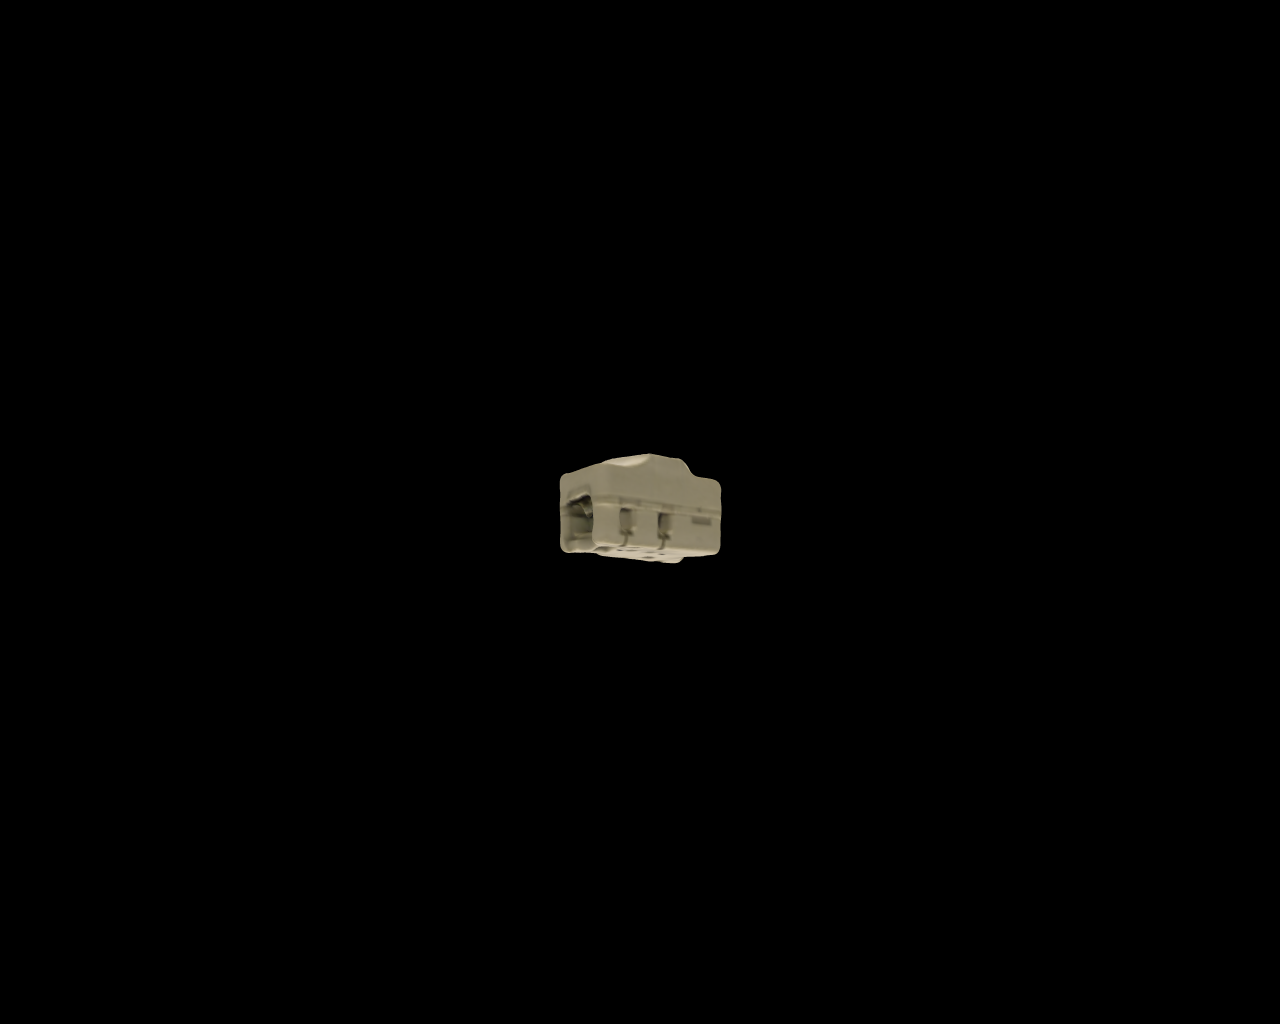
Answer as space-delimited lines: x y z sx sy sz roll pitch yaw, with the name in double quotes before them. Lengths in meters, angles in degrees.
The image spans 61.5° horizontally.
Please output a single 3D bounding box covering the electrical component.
"electrical component" 0.001 -0.003 0.650 0.089 0.055 0.050 8 -14 -35
